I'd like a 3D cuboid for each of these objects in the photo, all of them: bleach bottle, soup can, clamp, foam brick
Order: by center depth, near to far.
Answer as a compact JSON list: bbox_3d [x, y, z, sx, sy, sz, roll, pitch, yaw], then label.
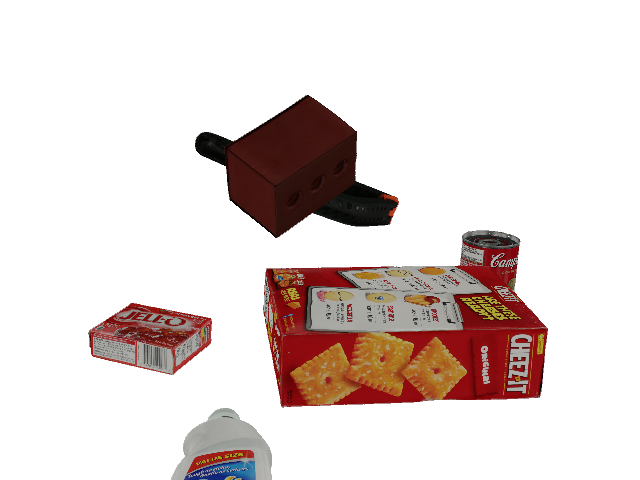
[{"bbox_3d":[-0.019,-0.051,0.723,0.078,0.053,0.051,-36,57,-27],"label":"foam brick"},{"bbox_3d":[-0.087,0.216,0.846,0.102,0.068,0.251,-2,25,-3],"label":"bleach bottle"},{"bbox_3d":[-0.012,-0.046,1.046,0.209,0.036,0.165,15,20,-22],"label":"clamp"},{"bbox_3d":[0.198,0.046,1.268,0.068,0.102,0.068,3,15,-1],"label":"soup can"}]

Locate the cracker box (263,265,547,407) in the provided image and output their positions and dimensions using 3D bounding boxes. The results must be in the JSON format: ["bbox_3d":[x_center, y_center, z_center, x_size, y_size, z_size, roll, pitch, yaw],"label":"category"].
[{"bbox_3d":[0.063,0.078,0.912,0.213,0.072,0.164,0,17,-8],"label":"cracker box"}]

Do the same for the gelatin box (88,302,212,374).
[{"bbox_3d":[-0.155,0.088,0.979,0.089,0.030,0.073,10,21,21],"label":"gelatin box"}]
